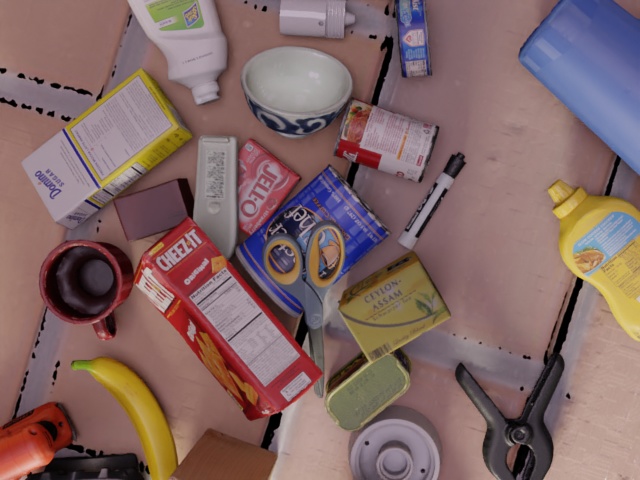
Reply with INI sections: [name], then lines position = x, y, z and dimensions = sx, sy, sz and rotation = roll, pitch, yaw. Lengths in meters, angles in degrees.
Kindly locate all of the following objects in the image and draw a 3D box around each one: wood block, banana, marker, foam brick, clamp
[wood block]
position = -0.111, 0.278, 1.131
dimensions = 0.091, 0.206, 0.090
rotation = 19, 94, 3
[banana]
position = -0.207, 0.205, 1.208
dimensions = 0.037, 0.069, 0.198
rotation = -27, 99, 49
[marker]
position = 0.126, -0.044, 1.190
dimensions = 0.020, 0.020, 0.121
rotation = 32, 95, 2
[foam brick]
position = -0.183, -0.034, 1.198
dimensions = 0.078, 0.051, 0.053
rotation = -17, 93, 5
[clamp]
position = 0.208, 0.207, 1.187
dimensions = 0.120, 0.039, 0.171
rotation = 2, 93, 5

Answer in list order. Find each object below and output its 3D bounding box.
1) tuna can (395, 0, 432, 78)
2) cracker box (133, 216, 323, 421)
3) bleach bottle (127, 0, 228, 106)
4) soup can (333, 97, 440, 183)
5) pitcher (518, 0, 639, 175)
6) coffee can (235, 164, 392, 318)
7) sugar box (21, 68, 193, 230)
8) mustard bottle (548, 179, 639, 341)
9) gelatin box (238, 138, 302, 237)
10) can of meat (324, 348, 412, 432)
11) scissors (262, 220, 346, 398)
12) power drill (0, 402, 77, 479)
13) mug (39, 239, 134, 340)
[tuna can]
position = 0.101, -0.218, 1.150
dimensions = 0.034, 0.086, 0.086
rotation = -5, 93, 6
[cracker box]
position = -0.106, 0.091, 1.138
dimensions = 0.072, 0.164, 0.213
rotation = -41, 90, -18
[bleach bottle]
position = -0.172, -0.269, 1.181
dimensions = 0.102, 0.068, 0.251
rotation = -19, 94, 6
[soup can]
position = 0.072, -0.109, 1.167
dimensions = 0.102, 0.068, 0.068
rotation = 18, 94, 2
[pitcher]
position = 0.338, -0.164, 1.116
dimensions = 0.243, 0.145, 0.149
rotation = 41, 60, 4
[coffee can]
position = -0.008, 0.001, 1.161
dimensions = 0.140, 0.103, 0.103
rotation = -42, 89, 5
[sugar box]
position = -0.238, -0.100, 1.191
dimensions = 0.176, 0.048, 0.093
rotation = -37, 68, 8
[mustard bottle]
position = 0.318, 0.010, 1.159
dimensions = 0.096, 0.058, 0.191
rotation = -42, 89, 11
[gelatin box]
position = -0.075, -0.058, 1.199
dimensions = 0.073, 0.030, 0.089
rotation = 38, 95, 2
[can of meat]
position = 0.053, 0.160, 1.173
dimensions = 0.102, 0.084, 0.057
rotation = -40, 91, 5
[scissors]
position = -0.024, 0.073, 1.118
dimensions = 0.096, 0.016, 0.202
rotation = 7, 108, -13
[power drill]
position = -0.354, 0.241, 1.157
dimensions = 0.184, 0.187, 0.057
rotation = -25, 92, 4
[mug]
position = -0.252, 0.055, 1.192
dimensions = 0.093, 0.081, 0.117
rotation = -21, 91, 5
